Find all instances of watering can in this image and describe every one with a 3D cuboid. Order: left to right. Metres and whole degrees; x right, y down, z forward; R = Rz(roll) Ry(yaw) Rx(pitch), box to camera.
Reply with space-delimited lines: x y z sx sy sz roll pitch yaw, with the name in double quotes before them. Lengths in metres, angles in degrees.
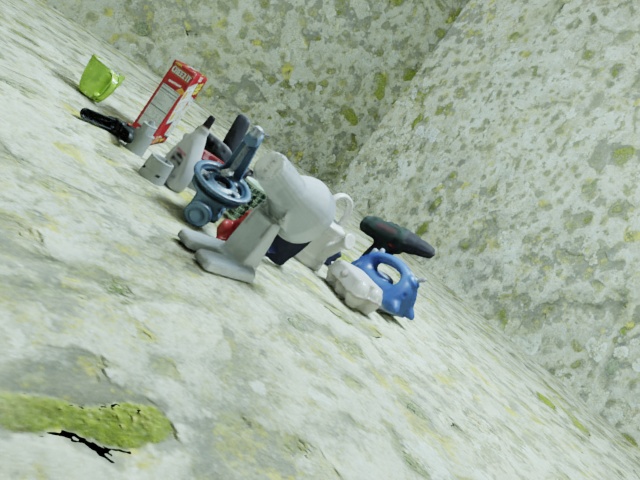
"watering can" 0.018 -0.025 1.400 0.172 0.194 0.101 40 9 20

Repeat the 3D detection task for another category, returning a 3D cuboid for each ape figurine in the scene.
"ape figurine" -0.144 -0.018 1.066 0.077 0.092 0.076 40 9 21

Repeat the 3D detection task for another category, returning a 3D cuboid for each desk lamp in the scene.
"desk lamp" -0.091 -0.037 0.967 0.117 0.213 0.204 42 10 32

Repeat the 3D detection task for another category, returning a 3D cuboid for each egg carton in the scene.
"egg carton" 0.079 0.108 1.348 0.108 0.069 0.150 29 11 -40

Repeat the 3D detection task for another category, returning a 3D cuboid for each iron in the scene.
"iron" 0.167 0.096 1.521 0.119 0.141 0.257 27 13 -47

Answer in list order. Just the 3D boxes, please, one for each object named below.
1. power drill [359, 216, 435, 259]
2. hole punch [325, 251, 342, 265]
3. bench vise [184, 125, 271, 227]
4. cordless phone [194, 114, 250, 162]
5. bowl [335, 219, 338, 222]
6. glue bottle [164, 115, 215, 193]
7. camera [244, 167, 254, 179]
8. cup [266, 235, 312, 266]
"power drill" 0.184 0.045 1.632 0.229 0.208 0.076 40 9 22
"hole punch" 0.014 0.006 1.567 0.101 0.091 0.108 32 9 -26
"bench vise" -0.183 -0.137 1.117 0.122 0.219 0.207 33 9 -24
"cordless phone" -0.296 -0.310 1.710 0.147 0.185 0.094 38 9 12
"bowl" -0.015 -0.068 1.898 0.167 0.074 0.167 36 9 -6
"glue bottle" -0.271 -0.188 1.194 0.078 0.173 0.037 41 9 26
"camera" -0.194 -0.172 1.657 0.136 0.100 0.143 38 9 10
"cup" -0.085 -0.002 1.201 0.118 0.095 0.091 33 9 -23
